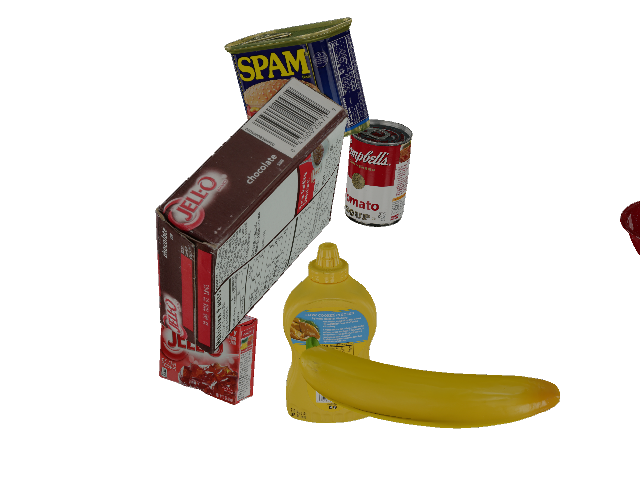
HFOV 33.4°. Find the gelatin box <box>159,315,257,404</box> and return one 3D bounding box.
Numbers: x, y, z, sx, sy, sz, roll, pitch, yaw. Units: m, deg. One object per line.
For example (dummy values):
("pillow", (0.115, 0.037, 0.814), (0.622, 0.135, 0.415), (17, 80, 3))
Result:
("gelatin box", (-0.099, 0.093, 0.923), (0.089, 0.073, 0.030), (16, 20, 31))

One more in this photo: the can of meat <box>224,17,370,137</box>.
("can of meat", (-0.016, -0.120, 0.825), (0.102, 0.084, 0.057), (0, 22, 38))

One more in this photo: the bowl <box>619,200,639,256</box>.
("bowl", (0.399, 0.003, 1.128), (0.162, 0.055, 0.162), (-3, 23, 1))

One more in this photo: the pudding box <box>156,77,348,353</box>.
("pudding box", (-0.034, -0.012, 0.526), (0.039, 0.113, 0.090), (32, -35, 16))

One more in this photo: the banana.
("banana", (0.060, 0.097, 0.732), (0.198, 0.037, 0.069), (10, 35, 28))

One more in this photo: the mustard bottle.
("mustard bottle", (0.010, 0.093, 1.098), (0.096, 0.192, 0.058), (-1, 23, 1))

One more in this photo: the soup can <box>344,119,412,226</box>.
("soup can", (0.063, -0.075, 1.186), (0.068, 0.102, 0.068), (3, 28, -2))
